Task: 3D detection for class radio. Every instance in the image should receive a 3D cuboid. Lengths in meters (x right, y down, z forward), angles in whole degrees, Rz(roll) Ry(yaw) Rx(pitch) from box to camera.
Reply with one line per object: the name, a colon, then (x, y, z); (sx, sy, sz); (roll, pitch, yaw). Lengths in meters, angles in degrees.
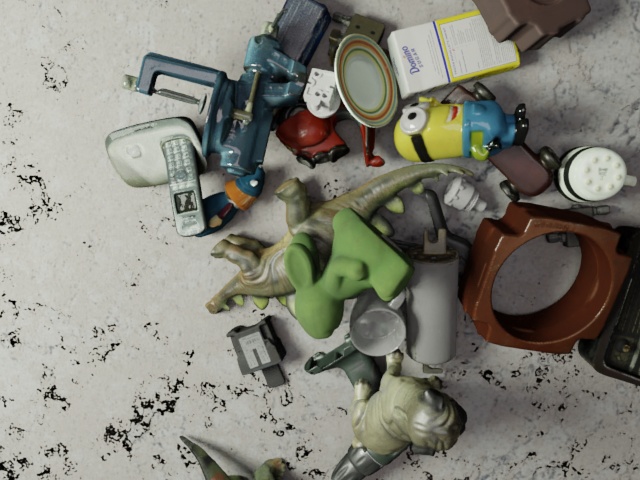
radio: (0.481, 0.096, 0.791); (0.131, 0.073, 0.229); (14, 96, 5)

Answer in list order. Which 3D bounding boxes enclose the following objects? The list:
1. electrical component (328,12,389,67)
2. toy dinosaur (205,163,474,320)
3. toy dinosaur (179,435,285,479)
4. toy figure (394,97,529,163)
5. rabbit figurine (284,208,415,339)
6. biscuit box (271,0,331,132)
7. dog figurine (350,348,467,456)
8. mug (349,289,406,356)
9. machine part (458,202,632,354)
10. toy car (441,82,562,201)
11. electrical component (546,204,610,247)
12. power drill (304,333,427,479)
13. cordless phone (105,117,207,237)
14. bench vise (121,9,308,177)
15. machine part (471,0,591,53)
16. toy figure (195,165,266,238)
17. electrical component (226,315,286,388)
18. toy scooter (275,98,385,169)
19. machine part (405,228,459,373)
electrical component: (0.058, -0.296, 0.817); (0.102, 0.045, 0.078); (17, 69, 2)
toy dinosaur: (-0.002, -0.002, 0.819); (0.471, 0.105, 0.198); (-38, 98, 20)
toy dinosaur: (-0.071, 0.447, 0.829); (0.405, 0.192, 0.131); (23, 96, 2)
toy figure: (0.194, -0.150, 0.755); (0.180, 0.082, 0.089); (4, 115, 15)
rabbit figurine: (0.022, 0.053, 0.719); (0.159, 0.121, 0.170); (40, 99, -4)
biscuit box: (-0.057, -0.270, 0.822); (0.063, 0.059, 0.202); (30, 99, 4)
dog figurine: (0.106, 0.251, 0.722); (0.121, 0.190, 0.172); (25, 97, -2)
mug: (0.088, 0.101, 0.812); (0.081, 0.107, 0.109); (23, 111, -11)
machine part: (0.315, 0.054, 0.773); (0.201, 0.087, 0.200); (10, 110, -6)
toy car: (0.265, -0.147, 0.802); (0.202, 0.053, 0.089); (45, 119, 2)
electrical component: (0.392, -0.022, 0.816); (0.094, 0.021, 0.063); (-7, 94, 8)
power drill: (0.063, 0.262, 0.852); (0.232, 0.086, 0.207); (-36, 87, 7)
cordless phone: (-0.243, -0.088, 0.830); (0.147, 0.088, 0.184); (-11, 83, 7)
bench vise: (-0.144, -0.210, 0.740); (0.241, 0.129, 0.223); (13, 99, -7)
machine part: (0.296, -0.356, 0.749); (0.179, 0.056, 0.179); (1, 84, -14)
toy figure: (-0.144, -0.063, 0.852); (0.154, 0.057, 0.064); (-34, 69, 11)
electrical component: (-0.096, 0.190, 0.879); (0.075, 0.048, 0.119); (-18, 92, 8)
toy scooter: (0.030, -0.157, 0.808); (0.184, 0.075, 0.135); (-18, 76, 2)
machine part: (0.167, 0.096, 0.806); (0.079, 0.079, 0.243); (-1, 112, 6)
